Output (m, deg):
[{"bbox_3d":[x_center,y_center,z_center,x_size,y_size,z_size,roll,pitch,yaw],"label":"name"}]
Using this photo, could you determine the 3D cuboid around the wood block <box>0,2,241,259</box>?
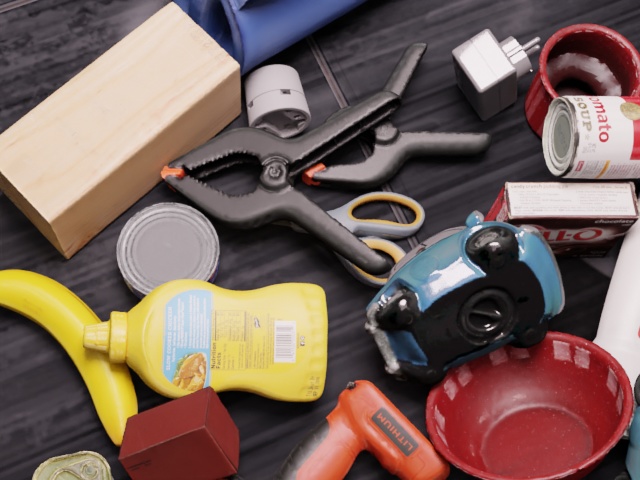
[{"bbox_3d":[-0.172,-0.094,0.911,0.206,0.091,0.090,-42,78,-16],"label":"wood block"}]

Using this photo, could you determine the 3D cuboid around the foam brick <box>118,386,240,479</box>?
[{"bbox_3d":[-0.107,0.157,0.821,0.078,0.053,0.051,-21,27,12],"label":"foam brick"}]

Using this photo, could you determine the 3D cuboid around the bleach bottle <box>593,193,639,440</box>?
[{"bbox_3d":[0.292,0.050,0.903,0.102,0.068,0.250,29,74,-24],"label":"bleach bottle"}]

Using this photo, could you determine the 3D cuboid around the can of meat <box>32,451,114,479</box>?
[{"bbox_3d":[-0.176,0.217,0.801,0.057,0.084,0.102,-12,72,-8],"label":"can of meat"}]

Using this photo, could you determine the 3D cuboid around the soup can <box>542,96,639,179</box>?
[{"bbox_3d":[0.243,-0.085,0.876,0.102,0.068,0.068,-1,70,-10],"label":"soup can"}]

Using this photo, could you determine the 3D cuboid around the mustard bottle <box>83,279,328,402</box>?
[{"bbox_3d":[-0.092,0.080,0.855,0.191,0.058,0.096,3,84,-13],"label":"mustard bottle"}]

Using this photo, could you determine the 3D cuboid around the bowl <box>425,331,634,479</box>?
[{"bbox_3d":[0.167,0.145,0.844,0.162,0.055,0.162,-13,35,9],"label":"bowl"}]

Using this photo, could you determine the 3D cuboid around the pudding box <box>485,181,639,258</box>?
[{"bbox_3d":[0.202,-0.016,0.910,0.113,0.090,0.039,-2,69,-6],"label":"pudding box"}]

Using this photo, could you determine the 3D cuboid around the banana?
[{"bbox_3d":[-0.210,0.083,0.875,0.198,0.037,0.069,38,86,10],"label":"banana"}]

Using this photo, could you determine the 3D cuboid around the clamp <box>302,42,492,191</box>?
[{"bbox_3d":[0.066,-0.089,0.955,0.171,0.039,0.120,-39,73,-10],"label":"clamp"}]

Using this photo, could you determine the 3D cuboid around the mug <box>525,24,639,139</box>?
[{"bbox_3d":[0.238,-0.123,0.956,0.093,0.081,0.117,-26,74,-13],"label":"mug"}]

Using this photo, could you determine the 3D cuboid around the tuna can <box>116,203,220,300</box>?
[{"bbox_3d":[-0.128,0.014,0.905,0.086,0.034,0.086,1,70,-4],"label":"tuna can"}]

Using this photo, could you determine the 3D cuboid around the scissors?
[{"bbox_3d":[-0.006,0.001,0.928,0.201,0.016,0.096,-6,71,-6],"label":"scissors"}]

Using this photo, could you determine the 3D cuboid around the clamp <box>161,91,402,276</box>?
[{"bbox_3d":[-0.030,-0.043,0.905,0.210,0.036,0.164,-5,69,7],"label":"clamp"}]

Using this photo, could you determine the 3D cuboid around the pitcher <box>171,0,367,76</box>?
[{"bbox_3d":[-0.008,-0.252,0.949,0.242,0.145,0.149,-31,56,-20],"label":"pitcher"}]

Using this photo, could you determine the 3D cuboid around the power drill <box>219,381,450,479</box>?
[{"bbox_3d":[0.010,0.216,0.829,0.187,0.057,0.184,-40,77,-16],"label":"power drill"}]
